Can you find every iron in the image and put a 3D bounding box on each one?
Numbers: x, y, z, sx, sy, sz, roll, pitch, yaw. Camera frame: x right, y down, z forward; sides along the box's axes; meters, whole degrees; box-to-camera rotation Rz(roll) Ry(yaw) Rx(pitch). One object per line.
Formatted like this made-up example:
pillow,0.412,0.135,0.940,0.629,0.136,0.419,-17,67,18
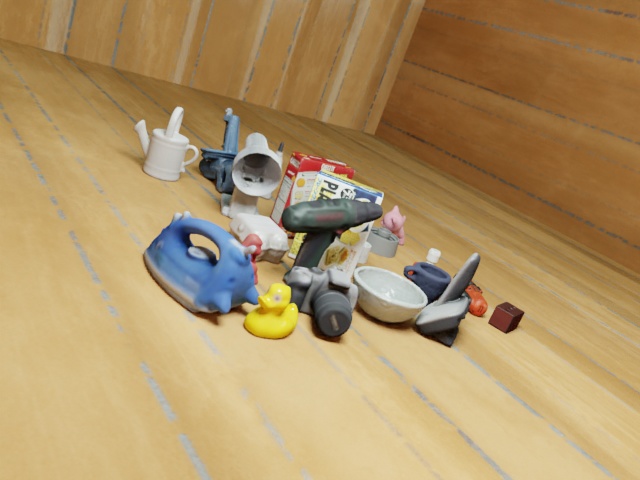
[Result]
iron,-0.215,0.023,1.013,0.257,0.141,0.119,30,20,27

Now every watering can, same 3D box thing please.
watering can,-0.414,-0.268,1.545,0.173,0.194,0.100,11,20,-27

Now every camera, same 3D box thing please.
camera,0.009,0.111,1.069,0.143,0.101,0.136,17,18,-11

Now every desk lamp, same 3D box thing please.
desk lamp,-0.179,-0.156,1.447,0.118,0.213,0.203,14,19,-19

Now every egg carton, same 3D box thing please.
egg carton,-0.141,-0.008,1.296,0.107,0.069,0.149,6,23,-37

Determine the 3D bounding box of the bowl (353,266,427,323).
bowl,0.137,0.125,1.208,0.167,0.075,0.167,19,18,-6

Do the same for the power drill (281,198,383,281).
power drill,0.011,0.004,1.203,0.230,0.208,0.075,6,23,-37

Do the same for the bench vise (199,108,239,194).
bench vise,-0.250,-0.253,1.637,0.206,0.220,0.122,29,20,24

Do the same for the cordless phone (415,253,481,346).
cordless phone,0.281,0.116,1.214,0.094,0.185,0.148,24,19,12

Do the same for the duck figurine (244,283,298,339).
duck figurine,-0.075,0.115,0.989,0.105,0.086,0.077,-1,28,-48

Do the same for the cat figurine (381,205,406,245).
cat figurine,0.224,-0.046,1.722,0.067,0.118,0.128,30,20,27

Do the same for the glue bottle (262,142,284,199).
glue bottle,-0.138,-0.211,1.715,0.037,0.173,0.078,19,18,-3

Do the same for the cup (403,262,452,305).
cup,0.235,0.108,1.331,0.118,0.095,0.091,14,19,-20

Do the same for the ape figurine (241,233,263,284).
ape figurine,-0.142,0.031,1.147,0.076,0.092,0.078,22,18,6
